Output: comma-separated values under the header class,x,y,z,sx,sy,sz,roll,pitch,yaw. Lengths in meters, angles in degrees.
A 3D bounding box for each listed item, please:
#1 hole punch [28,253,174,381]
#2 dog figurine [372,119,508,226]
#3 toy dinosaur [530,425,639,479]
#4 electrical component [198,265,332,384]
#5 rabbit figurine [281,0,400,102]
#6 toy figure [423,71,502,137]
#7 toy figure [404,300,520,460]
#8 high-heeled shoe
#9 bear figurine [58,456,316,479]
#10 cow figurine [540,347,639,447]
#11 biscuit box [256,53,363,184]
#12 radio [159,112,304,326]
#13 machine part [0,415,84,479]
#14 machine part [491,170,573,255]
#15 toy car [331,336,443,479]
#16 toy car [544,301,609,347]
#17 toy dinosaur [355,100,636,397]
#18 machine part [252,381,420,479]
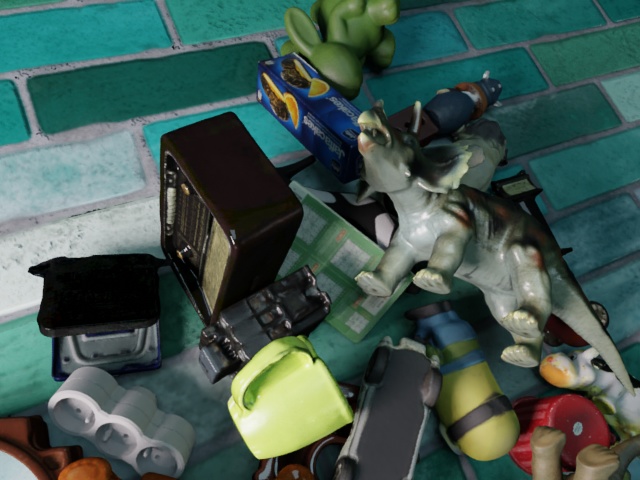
class,x,y,z,sx,sy,sz,roll,pitch,yaw
hole punch,-0.219,0.076,0.550,0.142,0.092,0.116,-5,39,-15
dog figurine,0.165,-0.095,0.733,0.173,0.121,0.190,3,26,19
toy dinosaur,0.188,0.341,0.500,0.471,0.105,0.198,-36,105,-12
electrical component,-0.062,0.095,0.559,0.134,0.114,0.058,-29,74,-24
rabbit figurine,0.026,-0.270,0.737,0.159,0.121,0.170,17,61,-1
toy figure,0.211,-0.202,0.796,0.154,0.064,0.058,-31,41,-29
toy figure,0.157,0.156,0.608,0.082,0.089,0.180,-14,74,-13
high-heeled shoe,-0.001,-0.002,0.640,0.145,0.086,0.249,-36,76,-23
bear figurine,-0.098,0.240,0.437,0.196,0.131,0.120,-9,52,4
cow figurine,0.355,0.184,0.664,0.167,0.068,0.098,45,58,2
biscuit box,-0.004,-0.157,0.677,0.059,0.062,0.203,-24,56,-29
radio,-0.100,-0.008,0.530,0.073,0.229,0.131,-26,73,-28
machine part,-0.301,0.256,0.439,0.201,0.087,0.201,-5,67,-17
machine part,0.300,-0.033,0.761,0.084,0.039,0.139,-19,71,-31
toy car,0.065,0.190,0.526,0.074,0.056,0.202,21,61,3
toy car,0.268,0.057,0.683,0.202,0.089,0.053,42,64,6
toy dinosaur,0.181,0.007,0.583,0.405,0.131,0.192,29,65,-13
machine part,0.015,0.234,0.554,0.179,0.056,0.179,6,65,-12
